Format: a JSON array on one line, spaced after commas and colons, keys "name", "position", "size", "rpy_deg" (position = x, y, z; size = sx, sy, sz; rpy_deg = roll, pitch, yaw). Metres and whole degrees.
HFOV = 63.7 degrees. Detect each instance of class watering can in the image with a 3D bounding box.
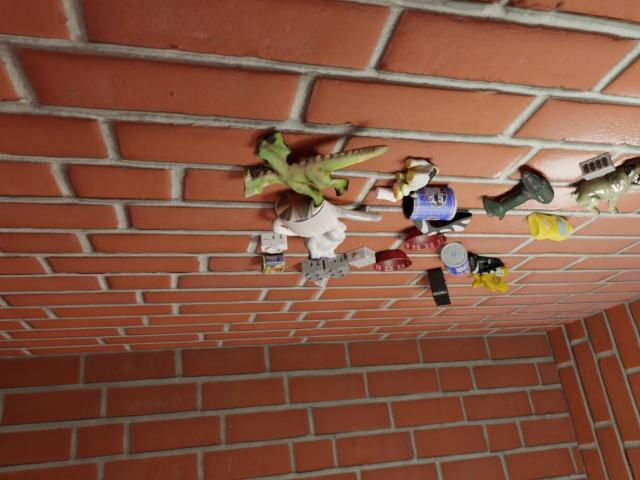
[{"name": "watering can", "position": [0.005, -0.080, 1.588], "size": [0.347, 0.106, 0.221], "rpy_deg": [-10, 156, 13]}]

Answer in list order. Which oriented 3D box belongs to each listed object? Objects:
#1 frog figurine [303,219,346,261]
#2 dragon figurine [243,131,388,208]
[{"name": "frog figurine", "position": [0.019, -0.014, 1.797], "size": [0.137, 0.125, 0.156], "rpy_deg": [11, 116, -17]}, {"name": "dragon figurine", "position": [-0.051, -0.198, 1.313], "size": [0.241, 0.125, 0.405], "rpy_deg": [24, 143, -36]}]
